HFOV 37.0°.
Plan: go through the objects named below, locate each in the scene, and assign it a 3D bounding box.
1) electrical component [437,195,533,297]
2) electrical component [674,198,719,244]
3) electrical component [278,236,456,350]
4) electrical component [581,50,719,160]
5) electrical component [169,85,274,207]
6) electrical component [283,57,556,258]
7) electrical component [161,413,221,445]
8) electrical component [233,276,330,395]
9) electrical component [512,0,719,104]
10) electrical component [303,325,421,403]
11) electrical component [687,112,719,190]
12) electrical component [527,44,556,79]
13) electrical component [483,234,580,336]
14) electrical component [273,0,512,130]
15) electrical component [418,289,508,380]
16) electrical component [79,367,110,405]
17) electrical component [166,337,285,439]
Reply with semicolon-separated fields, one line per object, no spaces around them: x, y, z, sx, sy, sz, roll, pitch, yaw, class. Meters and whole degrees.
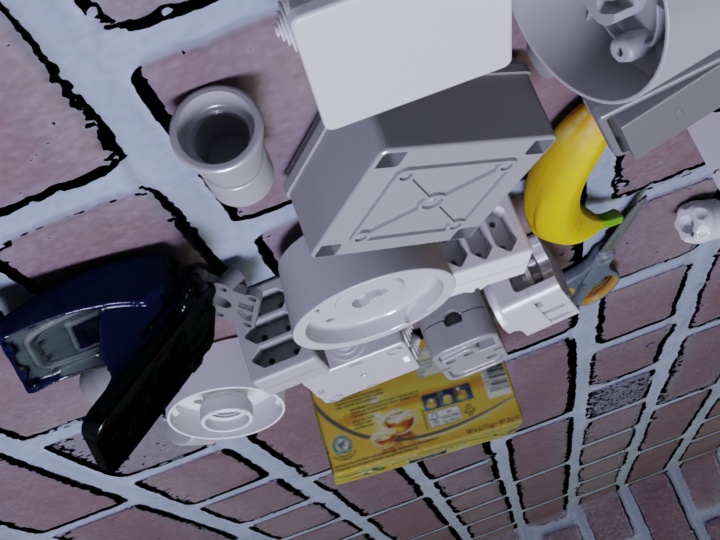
0.077;-0.008;0.748;0.066;0.047;0.076;-17;158;-7;electrical component
0.287;-0.041;0.871;0.061;0.035;0.035;-10;157;-29;electrical component
0.000;0.000;0.684;0.108;0.060;0.108;-17;158;-7;electrical component
0.165;-0.108;0.570;0.096;0.061;0.062;-26;158;15;electrical component
-0.063;-0.056;0.524;0.044;0.044;0.065;-20;163;-1;electrical component
0.029;-0.059;0.574;0.109;0.056;0.108;-8;155;-28;electrical component
-0.127;0.126;0.900;0.040;0.040;0.078;-33;155;30;electrical component
-0.051;0.050;0.750;0.047;0.065;0.076;-22;158;5;electrical component
0.107;-0.122;0.444;0.064;0.099;0.099;-25;159;-6;electrical component
-0.004;0.062;0.843;0.100;0.048;0.099;-22;159;4;electrical component
0.261;-0.070;0.705;0.050;0.089;0.056;-32;155;28;electrical component
0.099;-0.120;0.520;0.035;0.035;0.061;-20;155;-1;electrical component
0.131;0.015;0.846;0.056;0.050;0.089;-26;158;14;electrical component
0.013;-0.112;0.445;0.100;0.048;0.099;-20;158;0;electrical component
0.079;0.044;0.859;0.054;0.059;0.095;-23;158;7;electrical component
-0.164;0.070;0.737;0.040;0.040;0.046;5;142;-47;electrical component
-0.104;0.089;0.832;0.099;0.064;0.099;-7;148;-5;electrical component
